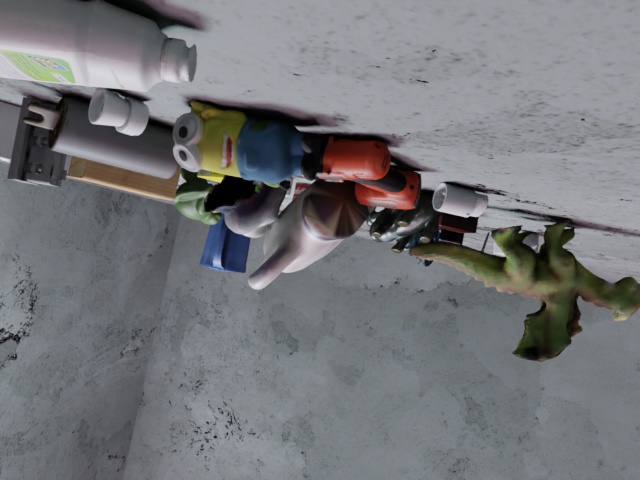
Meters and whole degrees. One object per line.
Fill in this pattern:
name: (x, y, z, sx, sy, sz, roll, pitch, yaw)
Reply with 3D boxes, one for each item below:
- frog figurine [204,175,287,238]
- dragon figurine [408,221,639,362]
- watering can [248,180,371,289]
frog figurine: (-0.101, -0.069, 0.868, 0.123, 0.139, 0.158, 4, 167, 23)
dragon figurine: (0.378, 0.096, 0.924, 0.410, 0.244, 0.121, -8, 172, 3)
watering can: (0.003, -0.045, 0.887, 0.220, 0.104, 0.354, -38, -172, 46)
